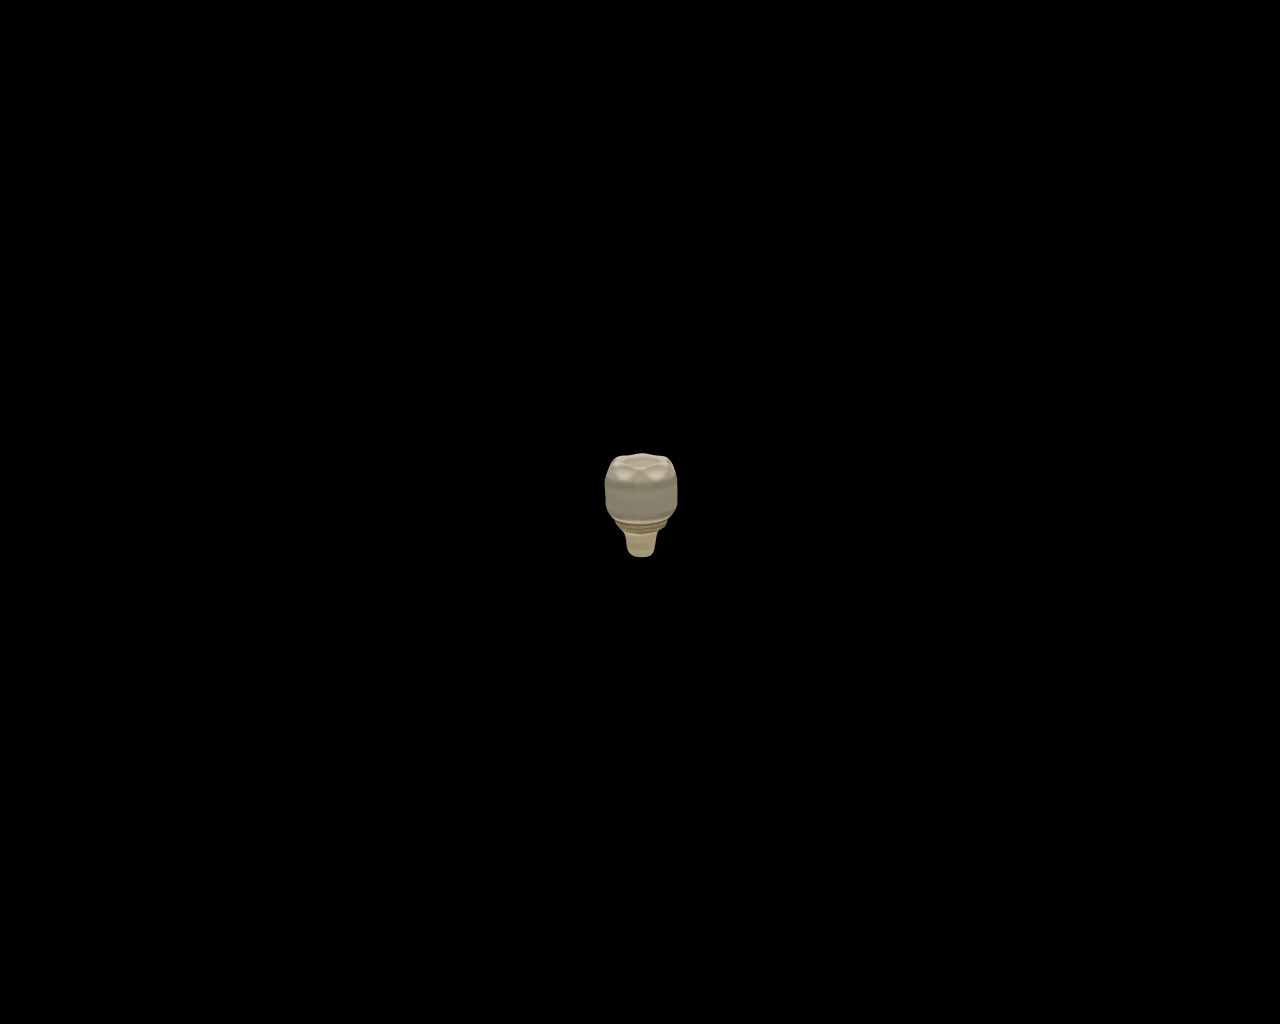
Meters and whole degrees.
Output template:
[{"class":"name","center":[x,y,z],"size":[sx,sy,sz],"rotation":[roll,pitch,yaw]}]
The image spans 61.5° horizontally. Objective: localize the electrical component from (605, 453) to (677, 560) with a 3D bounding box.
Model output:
[{"class":"electrical component","center":[0.001,-0.003,0.650],"size":[0.043,0.062,0.043],"rotation":[0,17,0]}]
